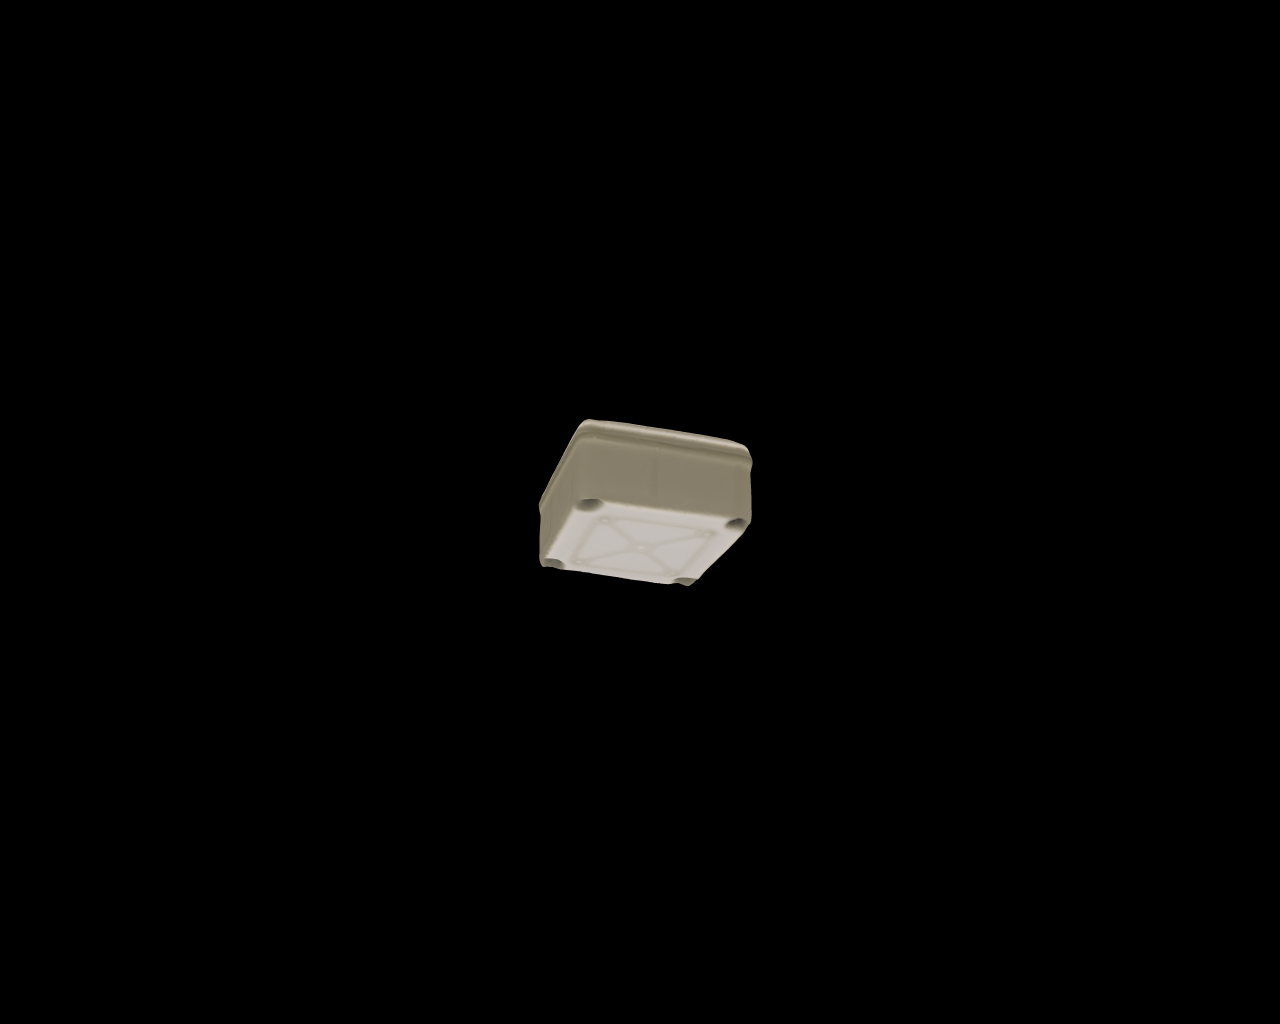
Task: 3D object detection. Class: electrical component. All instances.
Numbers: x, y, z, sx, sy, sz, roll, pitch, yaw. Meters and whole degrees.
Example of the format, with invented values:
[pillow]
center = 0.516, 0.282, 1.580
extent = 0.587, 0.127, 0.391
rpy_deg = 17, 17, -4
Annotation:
[electrical component]
center = 0.001, -0.003, 0.650
extent = 0.109, 0.056, 0.108
rpy_deg = 8, -28, -16
